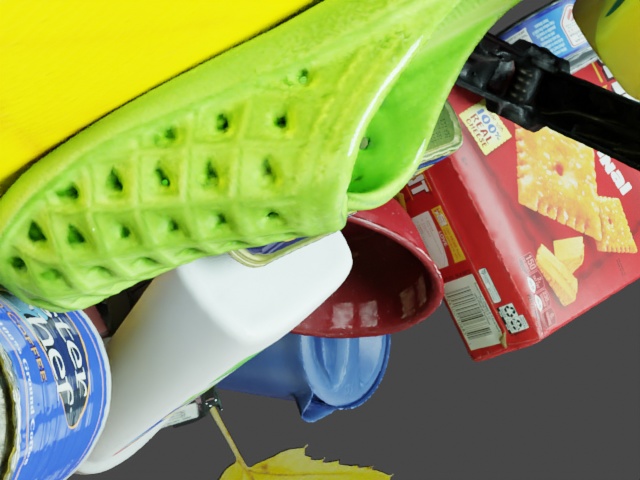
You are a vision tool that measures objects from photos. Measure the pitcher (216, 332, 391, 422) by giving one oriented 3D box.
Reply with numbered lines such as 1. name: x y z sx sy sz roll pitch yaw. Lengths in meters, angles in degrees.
1. pitcher: -0.057 0.084 1.065 0.243 0.145 0.149 -2 -163 41

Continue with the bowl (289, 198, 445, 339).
1. bowl: -0.004 0.001 0.640 0.162 0.055 0.162 7 151 4

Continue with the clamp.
1. clamp: 0.085 -0.073 0.474 0.039 0.120 0.171 -60 -170 8

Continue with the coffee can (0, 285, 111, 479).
1. coffee can: -0.144 0.062 0.406 0.103 0.103 0.140 -27 177 -1

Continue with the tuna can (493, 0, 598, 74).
1. tuna can: 0.128 -0.108 0.595 0.086 0.034 0.086 -27 177 -2

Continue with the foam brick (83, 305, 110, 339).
1. foam brick: -0.155 0.045 0.524 0.053 0.051 0.078 -30 176 41

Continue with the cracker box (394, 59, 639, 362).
1. cracker box: 0.151 -0.043 0.683 0.213 0.164 0.072 -25 179 -34

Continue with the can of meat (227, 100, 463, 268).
1. can of meat: 0.005 -0.038 0.480 0.084 0.057 0.101 -32 176 34

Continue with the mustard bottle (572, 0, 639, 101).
1. mustard bottle: 0.141 -0.089 0.373 0.096 0.058 0.191 -33 -170 17

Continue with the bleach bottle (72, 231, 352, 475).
1. bleach bottle: -0.088 0.068 0.597 0.102 0.068 0.251 -38 176 -44
